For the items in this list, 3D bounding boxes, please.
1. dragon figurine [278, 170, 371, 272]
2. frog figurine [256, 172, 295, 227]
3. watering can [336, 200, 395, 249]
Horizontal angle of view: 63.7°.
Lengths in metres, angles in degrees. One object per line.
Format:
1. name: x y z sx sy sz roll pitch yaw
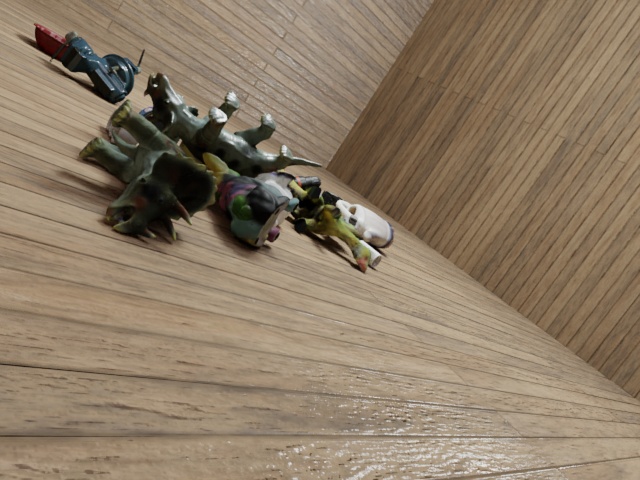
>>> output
1. dragon figurine: 0.004 -0.072 1.421 0.417 0.121 0.240 52 12 34
2. frog figurine: -0.120 -0.082 1.199 0.121 0.163 0.136 -24 -36 28
3. watering can: 0.167 -0.037 1.788 0.222 0.103 0.354 29 15 -27
